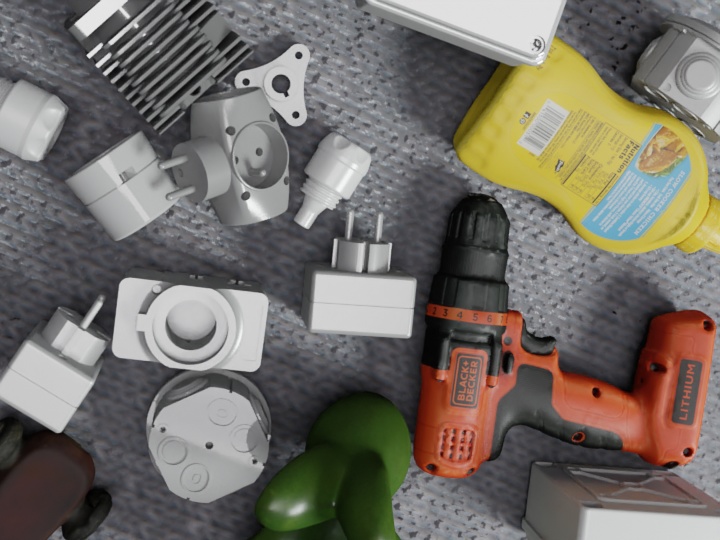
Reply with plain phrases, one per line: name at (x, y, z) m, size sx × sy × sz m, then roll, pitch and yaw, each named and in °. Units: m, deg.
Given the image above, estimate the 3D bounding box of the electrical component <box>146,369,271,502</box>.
electrical component at (-0.096, 0.104, 0.682) m, size 0.080 × 0.051 × 0.080 m, roll -1°, pitch 98°, yaw -8°

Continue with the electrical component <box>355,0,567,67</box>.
electrical component at (0.065, -0.182, 0.602) m, size 0.109 × 0.056 × 0.108 m, roll 18°, pitch 95°, yaw -10°

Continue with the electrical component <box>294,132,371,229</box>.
electrical component at (-0.021, -0.054, 0.679) m, size 0.035 × 0.035 × 0.061 m, roll 32°, pitch 95°, yaw -11°

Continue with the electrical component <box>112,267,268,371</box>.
electrical component at (-0.105, 0.031, 0.669) m, size 0.089 × 0.055 × 0.050 m, roll 7°, pitch 97°, yaw -9°

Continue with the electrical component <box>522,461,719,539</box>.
electrical component at (0.174, 0.167, 0.701) m, size 0.109 × 0.109 × 0.056 m, roll 6°, pitch 95°, yaw -9°

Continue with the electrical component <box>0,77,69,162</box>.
electrical component at (-0.210, -0.095, 0.643) m, size 0.062 × 0.043 × 0.043 m, roll 27°, pitch 94°, yaw -10°

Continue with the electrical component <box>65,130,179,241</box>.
electrical component at (-0.142, -0.051, 0.653) m, size 0.055 × 0.055 × 0.047 m, roll -34°, pitch 104°, yaw -2°

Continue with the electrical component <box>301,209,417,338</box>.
electrical component at (0.000, 0.000, 0.684) m, size 0.066 × 0.047 × 0.076 m, roll 4°, pitch 97°, yaw -9°

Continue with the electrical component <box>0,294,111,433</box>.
electrical component at (-0.178, 0.048, 0.656) m, size 0.047 × 0.066 × 0.076 m, roll 34°, pitch 92°, yaw -11°

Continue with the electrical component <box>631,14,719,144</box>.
electrical component at (0.215, -0.121, 0.681) m, size 0.080 × 0.080 × 0.051 m, roll 35°, pitch 97°, yaw -11°

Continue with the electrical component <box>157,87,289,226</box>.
electrical component at (-0.086, -0.064, 0.649) m, size 0.079 × 0.044 × 0.077 m, roll -25°, pitch 111°, yaw -37°
